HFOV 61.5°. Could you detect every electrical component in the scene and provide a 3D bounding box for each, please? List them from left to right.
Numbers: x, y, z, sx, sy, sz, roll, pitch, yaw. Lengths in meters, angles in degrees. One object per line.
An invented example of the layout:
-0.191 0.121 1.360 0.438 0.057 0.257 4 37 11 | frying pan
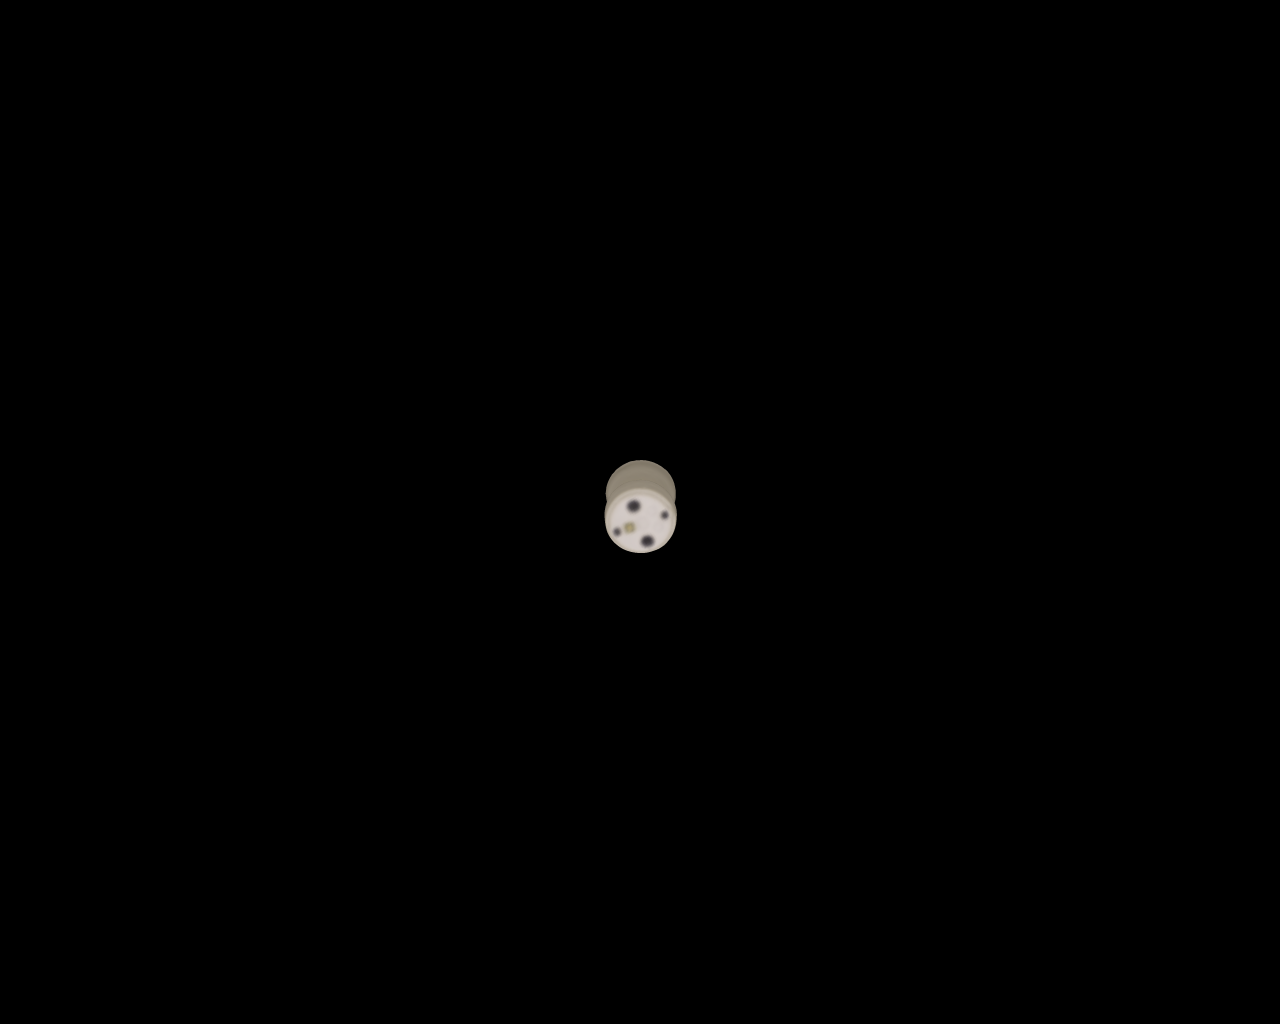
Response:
0.001 -0.003 0.650 0.045 0.044 0.055 0 21 0 | electrical component
